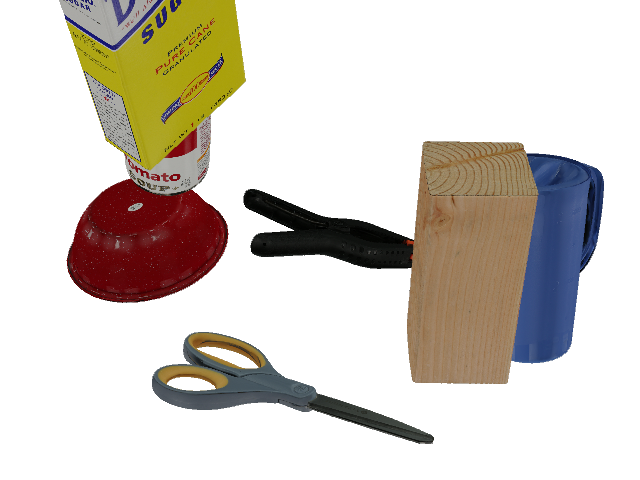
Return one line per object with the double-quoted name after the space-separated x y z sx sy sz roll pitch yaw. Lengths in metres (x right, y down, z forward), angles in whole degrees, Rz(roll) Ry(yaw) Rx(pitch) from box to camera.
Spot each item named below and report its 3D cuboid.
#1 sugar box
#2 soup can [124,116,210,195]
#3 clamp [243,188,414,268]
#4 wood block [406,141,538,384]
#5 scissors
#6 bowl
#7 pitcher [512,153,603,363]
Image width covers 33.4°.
-0.091 -0.126 0.594 0.048 0.093 0.176 35 -23 17 "sugar box"
-0.117 -0.089 0.805 0.068 0.068 0.102 0 -33 -6 "soup can"
0.011 -0.001 1.189 0.210 0.036 0.164 14 20 -5 "clamp"
0.130 0.023 0.955 0.091 0.206 0.090 1 35 0 "wood block"
-0.032 0.109 0.719 0.202 0.016 0.096 23 30 37 "scissors"
-0.173 -0.013 1.035 0.162 0.055 0.162 -6 40 5 "bowl"
0.267 0.020 1.310 0.149 0.243 0.145 3 24 14 "pitcher"
